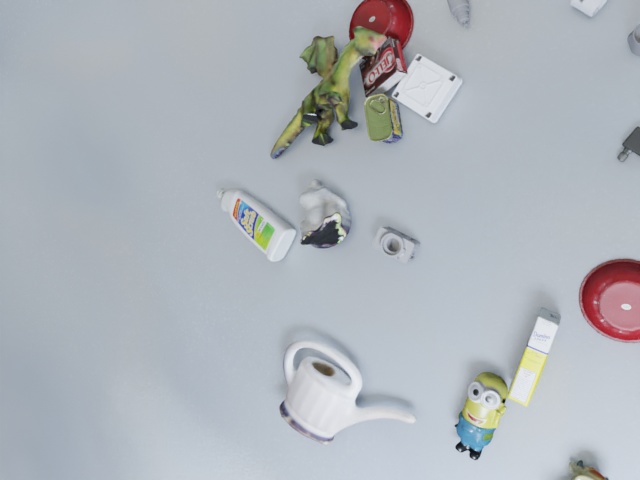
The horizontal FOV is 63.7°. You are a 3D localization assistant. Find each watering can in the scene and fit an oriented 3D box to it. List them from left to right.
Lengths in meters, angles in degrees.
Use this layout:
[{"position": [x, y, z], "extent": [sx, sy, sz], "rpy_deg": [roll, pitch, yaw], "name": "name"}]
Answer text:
[{"position": [0.038, 0.387, 1.219], "extent": [0.351, 0.104, 0.222], "rpy_deg": [32, 107, 23], "name": "watering can"}]

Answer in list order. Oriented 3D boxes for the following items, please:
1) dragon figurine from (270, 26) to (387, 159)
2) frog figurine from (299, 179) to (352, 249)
[{"position": [-0.005, -0.366, 1.231], "extent": [0.406, 0.121, 0.246], "rpy_deg": [-19, 64, 44], "name": "dragon figurine"}, {"position": [0.004, -0.063, 1.245], "extent": [0.135, 0.122, 0.163], "rpy_deg": [-52, 34, 29], "name": "frog figurine"}]
